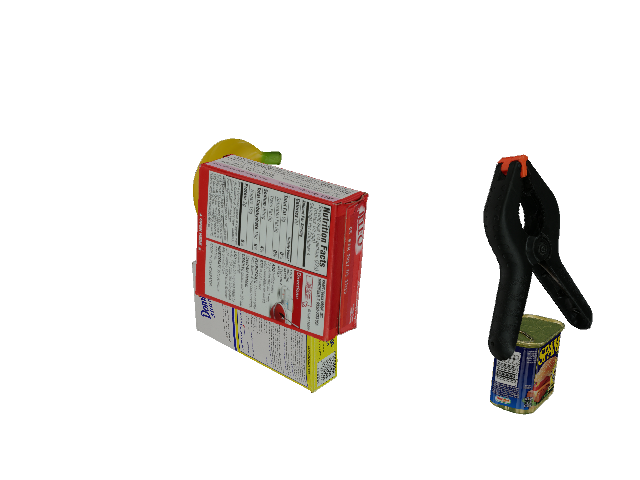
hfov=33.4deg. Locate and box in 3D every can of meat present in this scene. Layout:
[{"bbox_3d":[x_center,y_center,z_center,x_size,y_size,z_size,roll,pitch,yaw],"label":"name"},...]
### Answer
[{"bbox_3d":[0.228,0.137,1.187,0.058,0.084,0.101,12,16,29],"label":"can of meat"}]

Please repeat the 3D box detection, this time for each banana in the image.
[{"bbox_3d":[-0.072,-0.040,0.882,0.069,0.037,0.197,8,32,-1],"label":"banana"}]

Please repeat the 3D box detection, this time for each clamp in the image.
[{"bbox_3d":[0.171,0.017,0.909,0.120,0.171,0.039,-26,10,-40],"label":"clamp"}]

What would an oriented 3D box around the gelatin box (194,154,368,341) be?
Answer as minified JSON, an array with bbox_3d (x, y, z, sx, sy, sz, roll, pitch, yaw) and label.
[{"bbox_3d":[-0.021,0.002,0.538,0.089,0.073,0.030,17,25,31],"label":"gelatin box"}]

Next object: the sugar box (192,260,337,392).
[{"bbox_3d":[-0.061,0.083,1.138,0.176,0.093,0.048,26,39,36],"label":"sugar box"}]
